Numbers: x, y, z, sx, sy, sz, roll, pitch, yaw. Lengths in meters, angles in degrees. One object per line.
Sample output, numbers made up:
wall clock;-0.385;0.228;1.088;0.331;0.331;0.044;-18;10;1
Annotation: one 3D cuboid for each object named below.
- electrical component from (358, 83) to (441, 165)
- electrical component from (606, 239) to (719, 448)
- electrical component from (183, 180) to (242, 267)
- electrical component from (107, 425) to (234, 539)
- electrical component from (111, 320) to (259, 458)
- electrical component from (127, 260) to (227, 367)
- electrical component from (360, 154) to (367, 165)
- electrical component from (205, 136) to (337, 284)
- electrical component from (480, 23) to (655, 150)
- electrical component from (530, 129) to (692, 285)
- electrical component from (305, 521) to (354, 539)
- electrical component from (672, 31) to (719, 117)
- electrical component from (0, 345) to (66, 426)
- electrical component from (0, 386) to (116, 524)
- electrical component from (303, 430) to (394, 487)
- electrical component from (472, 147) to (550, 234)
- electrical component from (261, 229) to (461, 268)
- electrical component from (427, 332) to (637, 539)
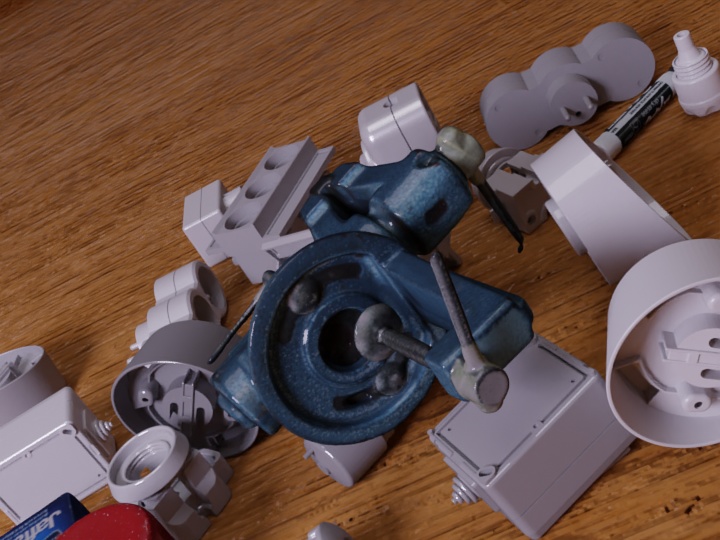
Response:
electrical component;0.039;-0.088;0.838;0.059;0.095;0.053;-26;30;11
electrical component;0.168;0.036;0.525;0.099;0.099;0.064;-22;25;18
electrical component;-0.116;-0.052;0.979;0.077;0.047;0.065;-27;29;9
electrical component;-0.125;0.138;0.689;0.058;0.057;0.078;2;43;45
electrical component;-0.112;0.084;0.718;0.099;0.099;0.064;-21;25;19
electrical component;-0.152;0.053;0.850;0.074;0.052;0.138;-26;30;13
electrical component;0.034;-0.088;0.895;0.062;0.043;0.043;-13;34;29
electrical component;-0.068;-0.050;0.914;0.079;0.063;0.121;-11;36;34
electrical component;0.163;-0.136;0.837;0.138;0.052;0.073;-25;30;12
electrical component;0.152;-0.041;0.662;0.064;0.099;0.099;-34;29;10
electrical component;-0.027;0.167;0.566;0.062;0.048;0.048;-35;28;9
electrical component;0.238;-0.141;0.763;0.035;0.061;0.035;-24;30;15
electrical component;-0.301;0.103;0.901;0.099;0.064;0.099;-24;30;15
electrical component;-0.222;0.132;0.785;0.096;0.061;0.061;-32;29;0
electrical component;0.001;0.095;0.651;0.078;0.040;0.040;-45;31;-21
electrical component;0.114;-0.061;0.778;0.066;0.048;0.055;-40;38;-14
electrical component;0.000;0.000;0.771;0.121;0.079;0.063;-14;56;29
electrical component;0.087;0.092;0.560;0.096;0.061;0.062;-44;30;-6
